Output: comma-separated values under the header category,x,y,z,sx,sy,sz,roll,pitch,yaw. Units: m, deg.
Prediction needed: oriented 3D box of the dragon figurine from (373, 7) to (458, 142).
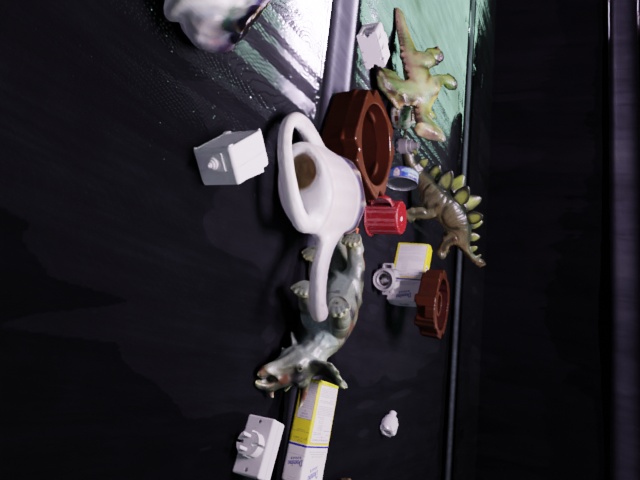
category,x,y,z,sx,sy,sz,roll,pitch,yaw
dragon figurine,0.223,-0.426,1.317,0.245,0.120,0.413,-17,78,-48

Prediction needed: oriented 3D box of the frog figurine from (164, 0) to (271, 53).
category,x,y,z,sx,sy,sz,roll,pitch,yaw
frog figurine,-0.149,-0.317,0.636,0.158,0.121,0.140,37,60,-15

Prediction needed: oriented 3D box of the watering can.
category,x,y,z,sx,sy,sz,roll,pitch,yaw
watering can,0.003,-0.044,0.881,0.224,0.103,0.350,5,73,-63
